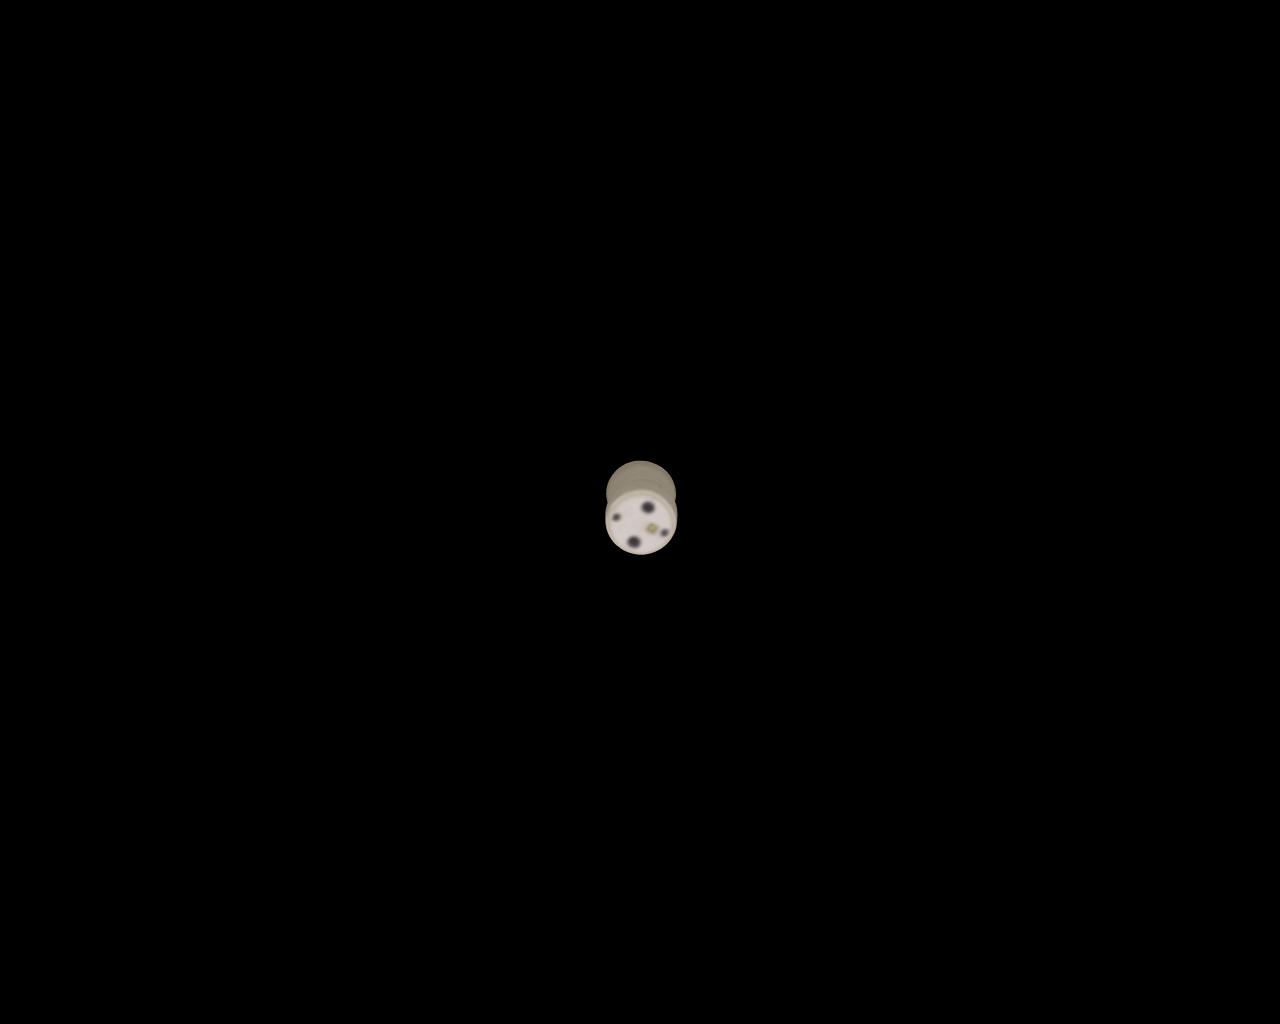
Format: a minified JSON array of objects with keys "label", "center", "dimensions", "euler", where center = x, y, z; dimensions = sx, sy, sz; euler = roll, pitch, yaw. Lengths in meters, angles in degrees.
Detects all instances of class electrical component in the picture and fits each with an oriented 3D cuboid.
[{"label":"electrical component","center":[0.001,-0.003,0.650],"dimensions":[0.045,0.044,0.055],"euler":[0,21,0]}]
